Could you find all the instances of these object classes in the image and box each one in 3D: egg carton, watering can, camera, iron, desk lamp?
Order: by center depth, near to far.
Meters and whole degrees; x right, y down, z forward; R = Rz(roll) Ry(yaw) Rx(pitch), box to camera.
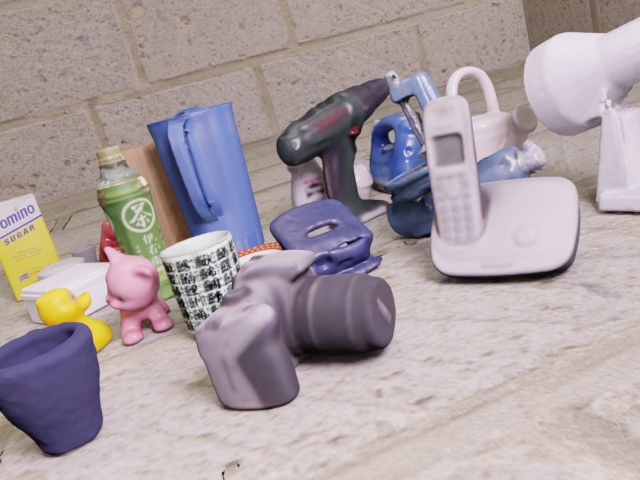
[{"bbox_3d":[-0.015,0.064,0.491,0.136,0.101,0.143,-7,18,28],"label":"camera"},{"bbox_3d":[0.352,-0.146,0.654,0.118,0.214,0.202,-25,18,-29],"label":"desk lamp"},{"bbox_3d":[0.239,-0.158,0.840,0.172,0.194,0.101,-3,20,39],"label":"watering can"},{"bbox_3d":[0.048,-0.109,1.089,0.107,0.069,0.150,-15,16,4],"label":"egg carton"},{"bbox_3d":[0.142,-0.177,1.101,0.119,0.141,0.257,-20,16,-15],"label":"iron"}]

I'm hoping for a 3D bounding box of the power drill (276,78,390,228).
[{"bbox_3d":[0.045,-0.135,0.924,0.230,0.208,0.075,-25,18,-31],"label":"power drill"}]

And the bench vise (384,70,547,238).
[{"bbox_3d":[0.166,-0.115,0.714,0.207,0.220,0.122,-10,17,21],"label":"bench vise"}]

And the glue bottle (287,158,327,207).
[{"bbox_3d":[-0.022,-0.112,0.974,0.078,0.173,0.037,-23,17,-24],"label":"glue bottle"}]

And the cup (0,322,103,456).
[{"bbox_3d":[-0.230,0.128,0.491,0.092,0.095,0.117,-23,17,-25],"label":"cup"}]

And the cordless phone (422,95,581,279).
[{"bbox_3d":[0.173,-0.056,0.568,0.147,0.185,0.094,-5,19,32],"label":"cordless phone"}]

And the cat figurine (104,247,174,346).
[{"bbox_3d":[-0.225,0.057,0.690,0.067,0.118,0.127,-21,17,-19],"label":"cat figurine"}]

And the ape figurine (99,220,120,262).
[{"bbox_3d":[-0.378,0.007,1.061,0.076,0.092,0.078,-10,17,20],"label":"ape figurine"}]

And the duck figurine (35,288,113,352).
[{"bbox_3d":[-0.306,0.101,0.675,0.077,0.086,0.105,-2,20,39],"label":"duck figurine"}]

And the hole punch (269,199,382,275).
[{"bbox_3d":[0.006,0.003,0.703,0.109,0.091,0.100,-22,17,-22],"label":"hole punch"}]
